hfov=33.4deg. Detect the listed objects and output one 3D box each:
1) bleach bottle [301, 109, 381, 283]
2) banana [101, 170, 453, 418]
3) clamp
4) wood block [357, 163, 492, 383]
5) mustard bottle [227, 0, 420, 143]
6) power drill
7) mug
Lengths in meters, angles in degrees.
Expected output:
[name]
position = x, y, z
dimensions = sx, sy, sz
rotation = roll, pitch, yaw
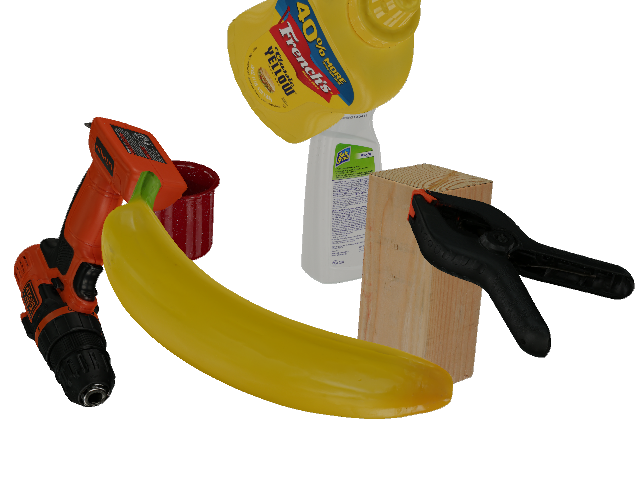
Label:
[bleach bottle]
position = 0.033, -0.077, 1.234
dimensions = 0.102, 0.251, 0.068
rotation = -13, 30, -31
[banana]
position = -0.036, 0.031, 0.479
dimensions = 0.198, 0.069, 0.037
rotation = 34, -24, 24
[clamp]
position = 0.139, 0.012, 0.772
dimensions = 0.120, 0.039, 0.172
rotation = -13, 44, -37
[wood block]
position = 0.102, 0.037, 1.062
dimensions = 0.090, 0.206, 0.090
rotation = -12, 23, -42
[mustard bottle]
position = 0.007, -0.122, 0.661
dimensions = 0.058, 0.096, 0.192
rotation = -30, 7, -25
[power drill]
position = -0.176, 0.012, 0.839
dimensions = 0.057, 0.188, 0.185
rotation = 15, 25, -40
[mug]
position = -0.157, -0.035, 1.138
dimensions = 0.093, 0.081, 0.117
rotation = -3, 29, -13
